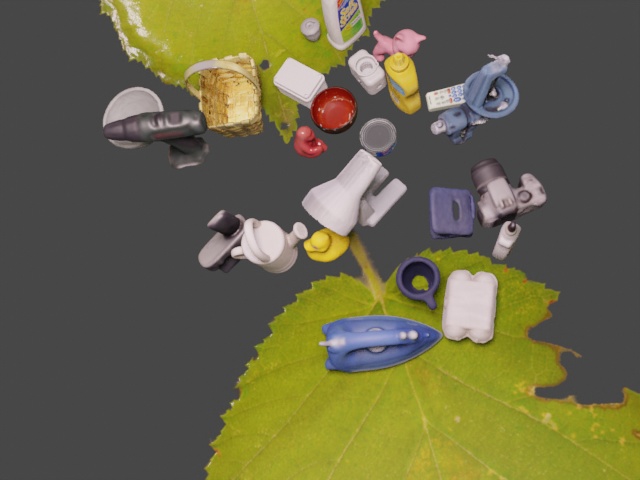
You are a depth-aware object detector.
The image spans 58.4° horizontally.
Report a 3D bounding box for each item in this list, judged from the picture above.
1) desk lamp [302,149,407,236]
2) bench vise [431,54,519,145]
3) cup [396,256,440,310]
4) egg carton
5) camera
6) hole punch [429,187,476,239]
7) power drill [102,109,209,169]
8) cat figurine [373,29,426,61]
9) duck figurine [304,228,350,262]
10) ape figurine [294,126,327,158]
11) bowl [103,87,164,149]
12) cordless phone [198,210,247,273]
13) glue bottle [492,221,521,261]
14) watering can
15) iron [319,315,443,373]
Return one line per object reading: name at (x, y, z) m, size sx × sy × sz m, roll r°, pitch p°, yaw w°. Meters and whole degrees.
desk lamp at (0.075, -0.099, 1.233) m, size 0.117 × 0.214 × 0.203 m, roll 42°, pitch 89°, yaw 18°
bench vise at (0.339, -0.291, 1.213) m, size 0.121 × 0.220 × 0.207 m, roll 41°, pitch 89°, yaw 18°
cup at (0.217, 0.099, 1.217) m, size 0.091 × 0.095 × 0.117 m, roll -29°, pitch 73°, yaw 5°
egg carton at (0.313, 0.138, 1.200) m, size 0.107 × 0.069 × 0.150 m, roll 5°, pitch 78°, yaw 14°
camera at (0.391, -0.113, 1.223) m, size 0.143 × 0.101 × 0.137 m, roll -22°, pitch 73°, yaw 7°
hole punch at (0.285, -0.061, 1.240) m, size 0.101 × 0.091 × 0.109 m, roll -4°, pitch 77°, yaw 12°
power drill at (-0.365, -0.243, 1.368) m, size 0.229 × 0.209 × 0.075 m, roll -11°, pitch 75°, yaw 10°
cat figurine at (0.182, -0.460, 1.342) m, size 0.127 × 0.118 × 0.067 m, roll 25°, pitch 84°, yaw 17°
duck figurine at (0.012, 0.005, 1.290) m, size 0.104 × 0.086 × 0.077 m, roll -18°, pitch 74°, yaw 8°
ape figurine at (-0.030, -0.238, 1.352) m, size 0.076 × 0.092 × 0.078 m, roll -12°, pitch 75°, yaw 10°
bowl at (-0.465, -0.303, 1.475) m, size 0.167 × 0.075 × 0.167 m, roll -3°, pitch 77°, yaw 12°
cordless phone at (-0.232, -0.005, 1.296) m, size 0.094 × 0.185 × 0.147 m, roll 41°, pitch 89°, yaw 18°
glue bottle at (0.383, -0.009, 1.163) m, size 0.037 × 0.173 × 0.078 m, roll 24°, pitch 84°, yaw 17°
watering can at (-0.115, 0.004, 1.262) m, size 0.173 × 0.194 × 0.100 m, roll -38°, pitch 72°, yaw 2°
iron at (0.124, 0.207, 1.189) m, size 0.258 × 0.142 × 0.118 m, roll -9°, pitch 75°, yaw 11°
